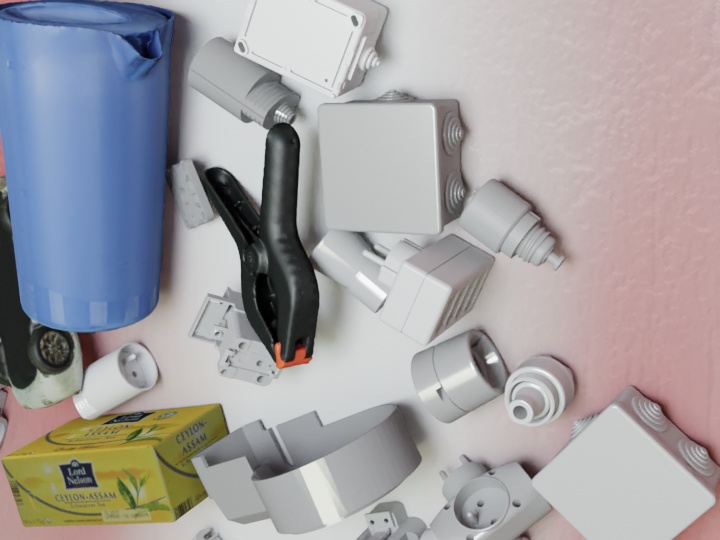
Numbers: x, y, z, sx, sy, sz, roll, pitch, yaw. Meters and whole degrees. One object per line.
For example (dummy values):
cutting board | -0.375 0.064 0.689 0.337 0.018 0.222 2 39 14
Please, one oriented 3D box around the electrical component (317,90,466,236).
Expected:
electrical component | 0.023 -0.073 0.741 0.100 0.048 0.099 4 106 27

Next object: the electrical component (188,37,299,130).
electrical component | -0.080 -0.130 0.781 0.081 0.043 0.043 35 118 15

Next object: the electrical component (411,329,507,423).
electrical component | 0.071 0.073 0.756 0.047 0.055 0.055 -30 89 27

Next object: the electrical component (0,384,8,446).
electrical component | -0.369 0.113 0.967 0.060 0.105 0.186 30 116 17

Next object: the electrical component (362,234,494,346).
electrical component | 0.038 0.003 0.735 0.076 0.083 0.047 30 116 17

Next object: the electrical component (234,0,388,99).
electrical component | -0.026 -0.162 0.738 0.096 0.061 0.061 27 115 10

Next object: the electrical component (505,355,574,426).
electrical component | 0.119 0.085 0.729 0.043 0.062 0.043 8 108 26

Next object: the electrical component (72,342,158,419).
electrical component | -0.216 0.097 0.918 0.081 0.043 0.043 -29 90 31

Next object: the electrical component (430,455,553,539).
electrical component | 0.085 0.165 0.773 0.077 0.044 0.079 -37 43 -2

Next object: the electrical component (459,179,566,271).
electrical component | 0.102 -0.027 0.718 0.078 0.040 0.040 38 118 13

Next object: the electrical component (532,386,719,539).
electrical component | 0.180 0.138 0.720 0.100 0.048 0.099 44 119 10

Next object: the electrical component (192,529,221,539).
electrical component | -0.137 0.251 0.926 0.040 0.040 0.046 41 113 12

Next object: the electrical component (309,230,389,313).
electrical component | 0.000 0.000 0.780 0.065 0.044 0.044 40 119 7

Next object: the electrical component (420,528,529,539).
electrical component | 0.080 0.231 0.786 0.077 0.079 0.044 -2 145 28

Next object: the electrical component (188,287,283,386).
electrical component | -0.085 0.052 0.818 0.081 0.063 0.042 16 119 -22

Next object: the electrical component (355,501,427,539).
electrical component | 0.021 0.226 0.824 0.058 0.057 0.078 -15 97 30
